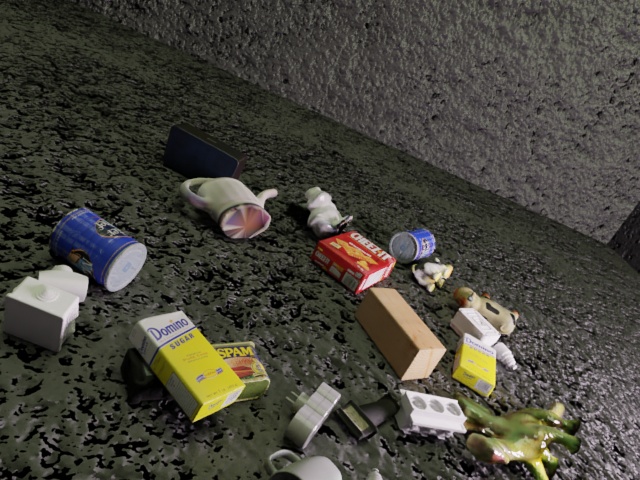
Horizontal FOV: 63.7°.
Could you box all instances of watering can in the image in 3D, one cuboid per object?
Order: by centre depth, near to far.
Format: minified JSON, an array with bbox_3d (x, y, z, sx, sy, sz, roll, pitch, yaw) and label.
[{"bbox_3d":[-0.209,-0.100,1.409,0.348,0.102,0.228,1,35,-44],"label":"watering can"}]

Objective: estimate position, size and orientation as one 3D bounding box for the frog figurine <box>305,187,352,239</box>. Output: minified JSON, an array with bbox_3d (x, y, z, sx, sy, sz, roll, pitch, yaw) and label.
[{"bbox_3d":[0.005,-0.078,1.554,0.160,0.120,0.140,38,43,11],"label":"frog figurine"}]

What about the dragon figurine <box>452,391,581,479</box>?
[{"bbox_3d":[0.398,0.377,1.078,0.244,0.121,0.412,26,14,19],"label":"dragon figurine"}]
